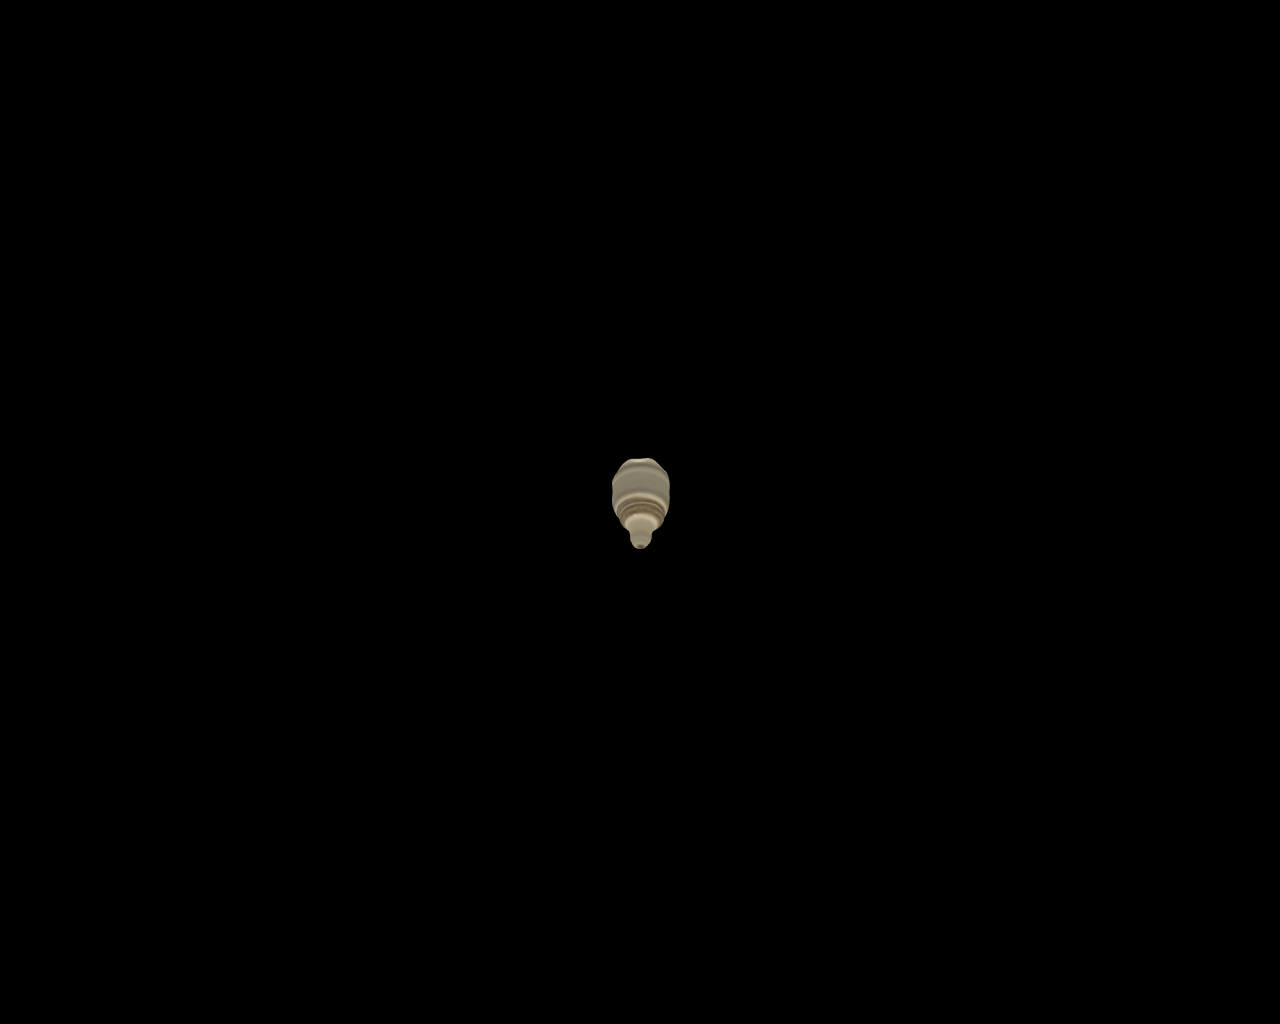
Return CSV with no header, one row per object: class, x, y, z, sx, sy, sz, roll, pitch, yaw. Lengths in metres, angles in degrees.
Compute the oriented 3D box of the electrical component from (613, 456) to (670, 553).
electrical component,0.001,-0.003,0.650,0.035,0.061,0.035,0,-40,0
